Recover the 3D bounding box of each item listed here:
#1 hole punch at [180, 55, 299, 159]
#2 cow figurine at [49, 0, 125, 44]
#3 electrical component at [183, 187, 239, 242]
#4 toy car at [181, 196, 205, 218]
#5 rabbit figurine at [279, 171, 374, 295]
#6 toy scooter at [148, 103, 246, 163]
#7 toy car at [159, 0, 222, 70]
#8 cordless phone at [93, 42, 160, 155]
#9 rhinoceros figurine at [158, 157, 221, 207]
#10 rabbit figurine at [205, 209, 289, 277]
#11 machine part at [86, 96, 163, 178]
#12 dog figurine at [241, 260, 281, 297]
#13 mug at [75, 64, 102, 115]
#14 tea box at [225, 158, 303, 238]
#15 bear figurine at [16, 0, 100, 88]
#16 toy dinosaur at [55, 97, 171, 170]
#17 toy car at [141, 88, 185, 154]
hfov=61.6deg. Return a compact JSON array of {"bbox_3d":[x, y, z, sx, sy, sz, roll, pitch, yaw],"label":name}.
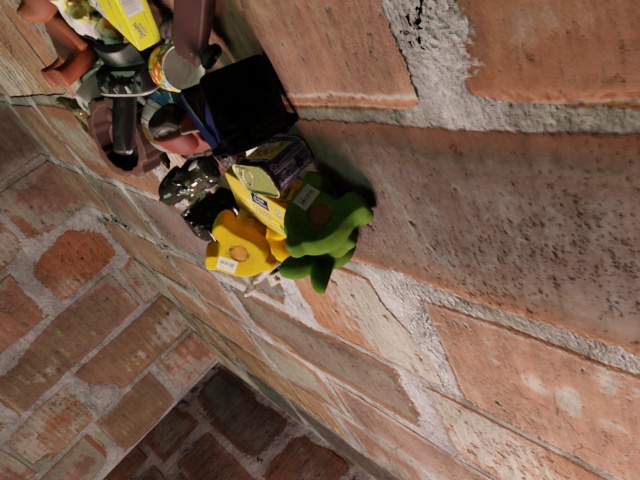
[{"bbox_3d":[-0.117,-0.180,0.741,0.092,0.142,0.115,9,125,52],"label":"hole punch"},{"bbox_3d":[-0.392,-0.377,0.946,0.167,0.068,0.098,39,162,22],"label":"cow figurine"},{"bbox_3d":[-0.222,-0.052,1.155,0.134,0.115,0.058,20,145,43],"label":"electrical component"},{"bbox_3d":[-0.292,-0.064,1.335,0.073,0.056,0.202,44,160,-15],"label":"toy car"},{"bbox_3d":[0.015,0.005,0.833,0.121,0.159,0.170,23,166,24],"label":"rabbit figurine"},{"bbox_3d":[-0.188,-0.175,0.903,0.184,0.075,0.135,-9,143,27],"label":"toy scooter"},{"bbox_3d":[-0.160,-0.304,0.694,0.089,0.053,0.202,33,154,0],"label":"toy car"},{"bbox_3d":[-0.315,-0.233,0.908,0.147,0.088,0.184,12,103,34],"label":"cordless phone"},{"bbox_3d":[-0.272,-0.125,1.113,0.190,0.112,0.073,-16,113,42],"label":"rhinoceros figurine"},{"bbox_3d":[-0.126,-0.017,1.034,0.162,0.173,0.121,10,121,-2],"label":"rabbit figurine"},{"bbox_3d":[-0.386,-0.209,1.069,0.180,0.056,0.179,22,131,29],"label":"machine part"},{"bbox_3d":[-0.147,0.001,1.161,0.172,0.121,0.190,-41,74,35],"label":"dog figurine"},{"bbox_3d":[-0.458,-0.316,1.115,0.109,0.107,0.081,42,156,3],"label":"mug"},{"bbox_3d":[-0.076,-0.071,0.932,0.170,0.068,0.098,33,155,30],"label":"tea box"},{"bbox_3d":[-0.531,-0.414,1.051,0.120,0.132,0.195,19,152,44],"label":"bear figurine"},{"bbox_3d":[-0.506,-0.273,1.274,0.472,0.105,0.198,34,155,22],"label":"toy dinosaur"},{"bbox_3d":[-0.269,-0.212,0.977,0.109,0.103,0.161,31,156,28],"label":"toy car"}]
